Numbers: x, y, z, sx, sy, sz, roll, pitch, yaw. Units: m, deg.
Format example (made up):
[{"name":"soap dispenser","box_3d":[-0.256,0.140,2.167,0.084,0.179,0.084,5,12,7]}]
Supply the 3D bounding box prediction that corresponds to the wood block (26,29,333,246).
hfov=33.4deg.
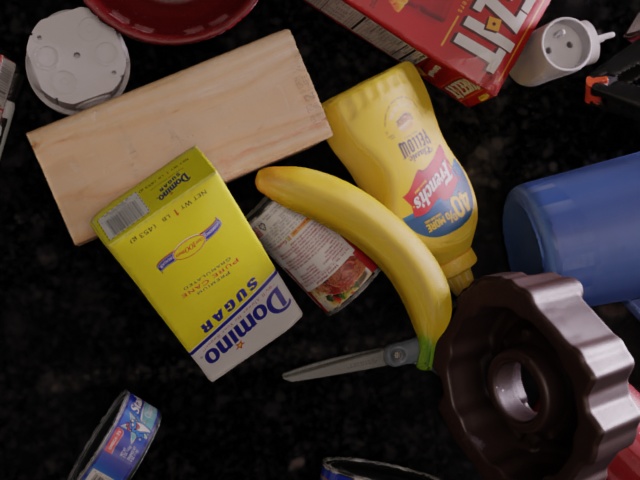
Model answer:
[{"name":"wood block","box_3d":[-0.107,-0.077,0.816,0.206,0.091,0.090,-24,95,-10]}]

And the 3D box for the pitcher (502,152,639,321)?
[{"name":"pitcher","box_3d":[0.282,-0.005,0.873,0.242,0.145,0.149,-13,47,-7]}]

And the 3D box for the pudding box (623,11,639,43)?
[{"name":"pudding box","box_3d":[0.333,-0.198,0.929,0.090,0.039,0.113,35,82,-8]}]

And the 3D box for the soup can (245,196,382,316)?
[{"name":"soup can","box_3d":[-0.006,0.001,0.846,0.102,0.068,0.068,45,82,-7]}]

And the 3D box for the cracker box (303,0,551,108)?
[{"name":"cracker box","box_3d":[0.085,-0.234,0.864,0.213,0.072,0.164,31,84,-10]}]

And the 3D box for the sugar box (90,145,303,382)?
[{"name":"sugar box","box_3d":[-0.085,0.023,0.790,0.093,0.048,0.176,-35,133,-6]}]

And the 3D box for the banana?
[{"name":"banana","box_3d":[0.038,0.005,0.803,0.198,0.037,0.069,47,54,-5]}]

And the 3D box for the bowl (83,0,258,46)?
[{"name":"bowl","box_3d":[-0.113,-0.227,0.811,0.162,0.055,0.162,-1,96,-5]}]

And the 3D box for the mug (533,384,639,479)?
[{"name":"mug","box_3d":[0.226,0.162,0.885,0.081,0.093,0.117,43,113,-12]}]

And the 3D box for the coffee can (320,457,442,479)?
[{"name":"coffee can","box_3d":[0.039,0.250,0.834,0.102,0.103,0.140,11,87,-11]}]

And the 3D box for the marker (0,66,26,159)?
[{"name":"marker","box_3d":[-0.252,-0.077,0.824,0.020,0.020,0.121,16,86,-10]}]

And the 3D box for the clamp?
[{"name":"clamp","box_3d":[0.323,-0.128,0.858,0.210,0.036,0.164,-13,58,5]}]

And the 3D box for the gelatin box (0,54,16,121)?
[{"name":"gelatin box","box_3d":[-0.278,-0.102,0.803,0.073,0.030,0.089,14,86,9]}]

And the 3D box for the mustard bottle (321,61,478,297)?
[{"name":"mustard bottle","box_3d":[0.076,-0.041,0.862,0.096,0.058,0.191,-32,99,-36]}]

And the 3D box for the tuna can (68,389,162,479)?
[{"name":"tuna can","box_3d":[-0.155,0.158,0.806,0.033,0.086,0.086,33,83,-11]}]

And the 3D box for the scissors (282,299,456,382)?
[{"name":"scissors","box_3d":[0.077,0.110,0.887,0.201,0.016,0.096,-26,94,-10]}]
